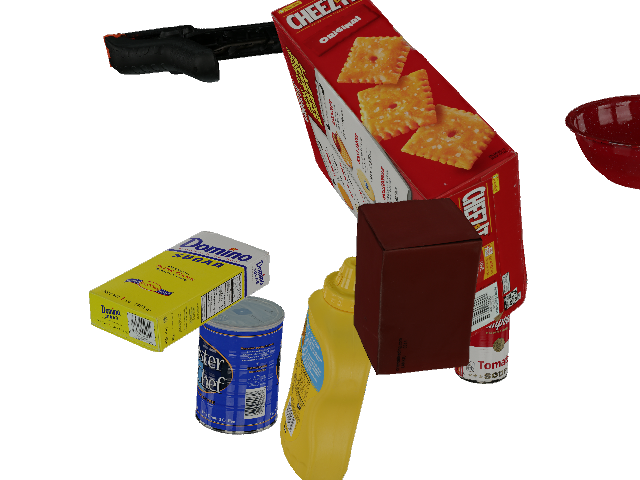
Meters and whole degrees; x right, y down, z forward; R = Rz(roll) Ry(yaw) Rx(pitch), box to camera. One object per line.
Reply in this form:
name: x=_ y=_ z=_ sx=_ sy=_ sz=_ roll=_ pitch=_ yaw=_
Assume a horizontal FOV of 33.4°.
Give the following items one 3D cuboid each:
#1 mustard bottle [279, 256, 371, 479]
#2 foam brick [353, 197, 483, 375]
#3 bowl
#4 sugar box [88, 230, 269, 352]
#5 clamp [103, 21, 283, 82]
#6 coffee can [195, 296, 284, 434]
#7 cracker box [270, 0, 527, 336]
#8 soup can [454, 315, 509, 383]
mustard bottle: x=0.010 y=0.097 z=0.861 sx=0.058 sy=0.192 sz=0.096 roll=4 pitch=32 yaw=-12
foam brick: x=0.049 y=0.023 z=0.556 sx=0.053 sy=0.078 sz=0.051 roll=-4 pitch=31 yaw=-11
bowl: x=0.306 y=-0.087 z=0.975 sx=0.162 sy=0.055 sz=0.162 roll=-4 pitch=23 yaw=2
sugar box: x=-0.140 y=0.047 z=1.088 sx=0.093 sy=0.048 sz=0.175 roll=18 pitch=34 yaw=29
clamp: x=-0.101 y=-0.156 z=0.862 sx=0.172 sy=0.039 sz=0.120 roll=15 pitch=25 yaw=41
coffee can: x=-0.099 y=0.150 z=1.299 sx=0.103 sy=0.140 sz=0.103 roll=4 pitch=18 yaw=-1
cracker box: x=0.057 y=-0.057 z=0.741 sx=0.072 sy=0.214 sz=0.164 roll=-28 pitch=-38 yaw=-8
soup can: x=0.202 y=0.119 z=1.333 sx=0.068 sy=0.102 sz=0.068 roll=-1 pitch=18 yaw=0
